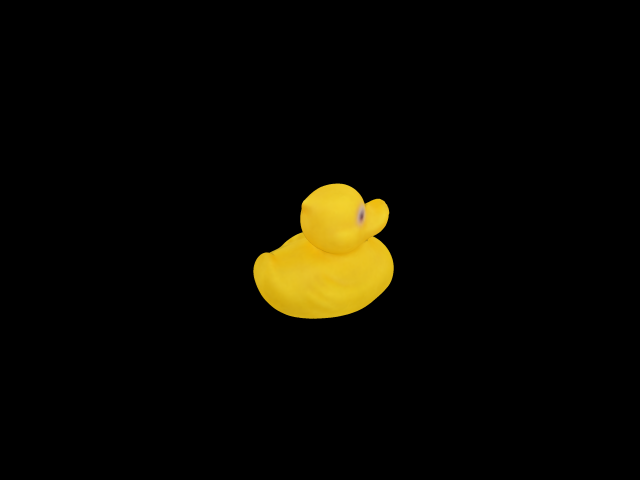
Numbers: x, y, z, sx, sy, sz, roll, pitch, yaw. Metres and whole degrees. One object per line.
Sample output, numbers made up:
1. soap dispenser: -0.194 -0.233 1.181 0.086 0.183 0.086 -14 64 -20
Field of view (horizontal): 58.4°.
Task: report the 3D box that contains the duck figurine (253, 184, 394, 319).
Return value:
1. duck figurine: 0.004 0.001 0.400 0.105 0.086 0.077 -14 43 -15
